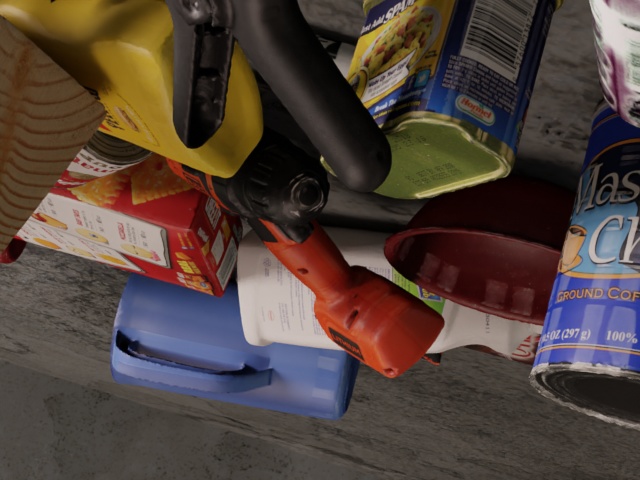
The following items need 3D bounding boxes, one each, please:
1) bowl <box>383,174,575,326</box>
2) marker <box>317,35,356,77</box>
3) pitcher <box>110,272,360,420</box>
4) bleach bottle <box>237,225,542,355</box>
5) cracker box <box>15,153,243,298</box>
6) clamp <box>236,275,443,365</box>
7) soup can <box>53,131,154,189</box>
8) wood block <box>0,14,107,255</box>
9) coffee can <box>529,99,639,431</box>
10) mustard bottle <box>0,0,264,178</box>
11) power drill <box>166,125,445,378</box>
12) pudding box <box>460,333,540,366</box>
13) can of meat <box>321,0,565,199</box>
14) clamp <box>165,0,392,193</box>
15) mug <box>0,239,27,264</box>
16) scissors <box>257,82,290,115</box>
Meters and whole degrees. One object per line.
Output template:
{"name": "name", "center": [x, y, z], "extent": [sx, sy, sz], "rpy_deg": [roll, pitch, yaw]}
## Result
{"name": "bowl", "center": [0.124, 0.003, 0.661], "extent": [0.162, 0.055, 0.162], "rpy_deg": [16, 163, 5]}
{"name": "marker", "center": [-0.009, -0.097, 0.540], "extent": [0.121, 0.020, 0.020], "rpy_deg": [16, 163, 4]}
{"name": "pitcher", "center": [-0.084, 0.110, 1.078], "extent": [0.243, 0.149, 0.145], "rpy_deg": [12, 152, 8]}
{"name": "bleach bottle", "center": [0.060, 0.046, 0.800], "extent": [0.251, 0.102, 0.068], "rpy_deg": [7, -156, 28]}
{"name": "cracker box", "center": [-0.173, -0.036, 0.816], "extent": [0.214, 0.072, 0.164], "rpy_deg": [16, 162, 9]}
{"name": "clamp", "center": [0.034, 0.066, 0.987], "extent": [0.165, 0.036, 0.209], "rpy_deg": [1, 157, 45]}
{"name": "soup can", "center": [-0.146, -0.073, 0.675], "extent": [0.068, 0.068, 0.102], "rpy_deg": [27, 161, -29]}
{"name": "wood block", "center": [-0.202, -0.052, 0.558], "extent": [0.090, 0.090, 0.206], "rpy_deg": [41, 160, -24]}
{"name": "coffee can", "center": [0.164, 0.012, 0.501], "extent": [0.103, 0.140, 0.103], "rpy_deg": [16, 163, 5]}
{"name": "mustard bottle", "center": [-0.124, -0.096, 0.561], "extent": [0.192, 0.058, 0.096], "rpy_deg": [21, 158, 32]}
{"name": "power drill", "center": [-0.004, 0.001, 0.647], "extent": [0.187, 0.057, 0.185], "rpy_deg": [50, 172, -27]}
{"name": "pudding box", "center": [0.152, 0.065, 0.859], "extent": [0.090, 0.039, 0.113], "rpy_deg": [15, 163, 9]}
{"name": "can of meat", "center": [0.050, -0.069, 0.459], "extent": [0.057, 0.084, 0.102], "rpy_deg": [25, 162, -23]}
{"name": "clamp", "center": [-0.028, -0.092, 0.409], "extent": [0.120, 0.039, 0.171], "rpy_deg": [19, 140, 31]}
{"name": "mug", "center": [-0.303, -0.035, 0.946], "extent": [0.081, 0.093, 0.117], "rpy_deg": [12, 127, 1]}
{"name": "scissors", "center": [-0.012, -0.073, 0.626], "extent": [0.202, 0.016, 0.096], "rpy_deg": [13, 163, 17]}
